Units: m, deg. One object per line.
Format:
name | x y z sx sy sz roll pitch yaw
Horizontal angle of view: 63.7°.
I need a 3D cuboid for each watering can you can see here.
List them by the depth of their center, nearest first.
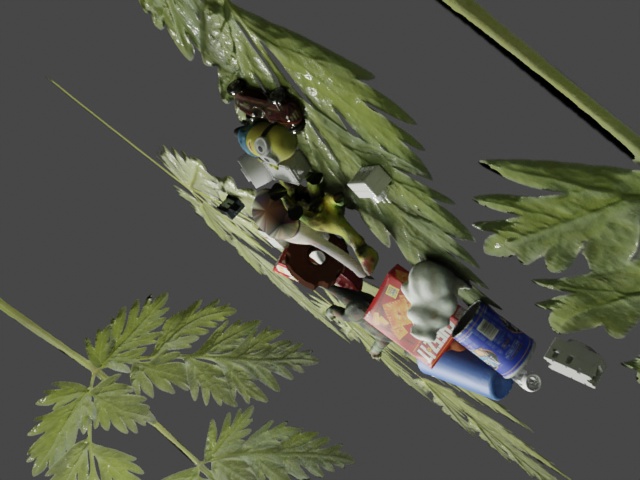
watering can | -0.038 -0.027 1.306 0.352 0.103 0.223 41 -166 27

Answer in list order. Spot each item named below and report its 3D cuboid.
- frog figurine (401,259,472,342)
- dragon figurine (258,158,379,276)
frog figurine | 0.225 0.124 1.084 0.138 0.161 0.120 24 157 43
dragon figurine | 0.004 -0.061 1.219 0.417 0.122 0.238 48 -179 44
